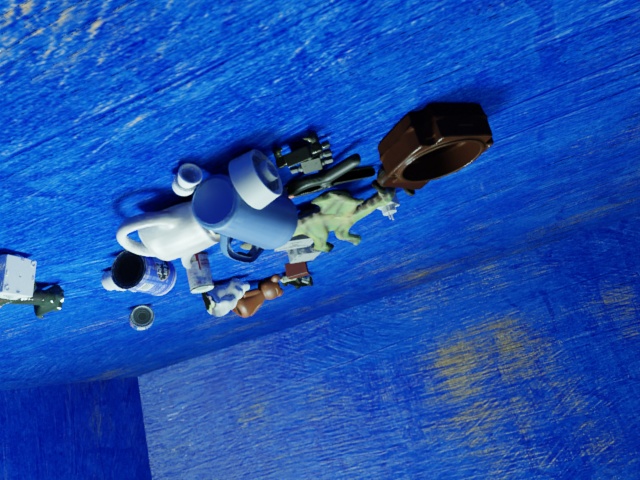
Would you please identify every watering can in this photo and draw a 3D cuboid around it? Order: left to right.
[{"bbox_3d":[-0.299,-0.009,1.160,0.224,0.105,0.344,-19,163,8],"label":"watering can"}]

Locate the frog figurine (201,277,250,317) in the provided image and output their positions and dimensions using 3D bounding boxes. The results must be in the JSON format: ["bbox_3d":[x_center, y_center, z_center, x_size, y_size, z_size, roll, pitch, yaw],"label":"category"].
[{"bbox_3d":[-0.327,0.195,1.817,0.160,0.121,0.138,-16,-162,-31],"label":"frog figurine"}]

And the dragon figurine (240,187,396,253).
[{"bbox_3d":[0.004,-0.065,1.293,0.412,0.124,0.237,-14,154,-17],"label":"dragon figurine"}]
